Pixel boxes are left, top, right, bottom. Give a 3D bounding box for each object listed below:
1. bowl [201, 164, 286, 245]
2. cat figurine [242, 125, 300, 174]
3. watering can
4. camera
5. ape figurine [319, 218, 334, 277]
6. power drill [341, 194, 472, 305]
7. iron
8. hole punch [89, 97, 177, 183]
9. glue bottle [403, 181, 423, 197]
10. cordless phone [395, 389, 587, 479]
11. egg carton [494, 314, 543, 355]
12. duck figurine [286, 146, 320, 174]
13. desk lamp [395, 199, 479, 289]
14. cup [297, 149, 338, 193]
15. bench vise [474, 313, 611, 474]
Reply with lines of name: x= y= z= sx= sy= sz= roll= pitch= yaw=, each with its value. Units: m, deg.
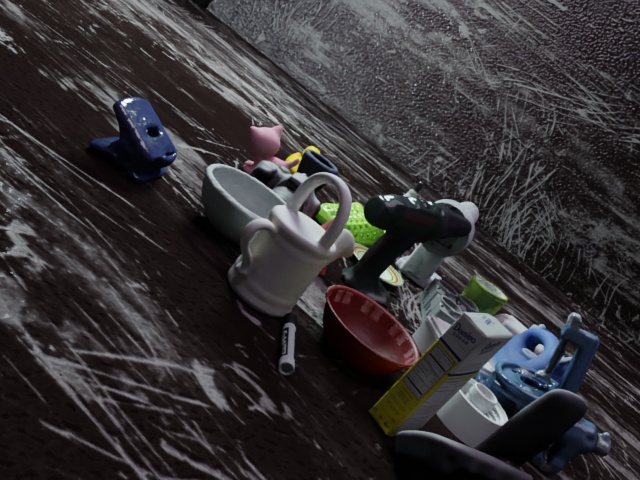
bowl: x=-0.117 y=-0.039 z=0.873 sx=0.168 sy=0.074 sz=0.167 roll=33 pitch=17 yaw=-12
cat figurine: x=-0.103 y=-0.181 z=1.199 sx=0.128 sy=0.117 sz=0.067 roll=34 pitch=17 yaw=-11
watering can: x=-0.025 y=-0.002 z=0.754 sx=0.100 sy=0.194 sz=0.173 roll=42 pitch=18 yaw=17
camera: x=-0.073 y=-0.079 z=1.020 sx=0.143 sy=0.100 sz=0.137 roll=38 pitch=17 yaw=2
ape figurine: x=0.009 y=0.004 z=0.982 sx=0.076 sy=0.092 sz=0.078 roll=42 pitch=18 yaw=15
power drill: x=0.144 y=0.012 z=1.028 sx=0.230 sy=0.208 sz=0.075 roll=22 pitch=22 yaw=-40
iron: x=0.402 y=0.225 z=1.095 sx=0.119 sy=0.141 sz=0.258 roll=36 pitch=17 yaw=-3
hole punch: x=-0.262 y=-0.150 z=0.849 sx=0.101 sy=0.091 sz=0.109 roll=36 pitch=17 yaw=-2
glue bottle: x=0.201 y=-0.075 z=1.427 sx=0.037 sy=0.173 sz=0.078 roll=23 pitch=22 yaw=-38
cordless phone: x=0.186 y=0.214 z=0.624 sx=0.148 sy=0.185 sz=0.094 roll=28 pitch=19 yaw=-27
egg carton: x=0.435 y=0.229 z=1.272 sx=0.150 sy=0.069 sz=0.107 roll=42 pitch=18 yaw=17
duck figurine: x=-0.036 y=-0.196 z=1.425 sx=0.078 sy=0.086 sz=0.104 roll=23 pitch=22 yaw=-38
desk lamp: x=0.270 y=0.002 z=1.292 sx=0.117 sy=0.213 sz=0.204 roll=42 pitch=18 yaw=15
cup: x=-0.015 y=-0.148 z=1.325 sx=0.091 sy=0.095 sz=0.118 roll=39 pitch=17 yaw=8
bench vise: x=0.366 y=0.229 z=0.881 sx=0.208 sy=0.219 sz=0.121 roll=34 pitch=17 yaw=-9
